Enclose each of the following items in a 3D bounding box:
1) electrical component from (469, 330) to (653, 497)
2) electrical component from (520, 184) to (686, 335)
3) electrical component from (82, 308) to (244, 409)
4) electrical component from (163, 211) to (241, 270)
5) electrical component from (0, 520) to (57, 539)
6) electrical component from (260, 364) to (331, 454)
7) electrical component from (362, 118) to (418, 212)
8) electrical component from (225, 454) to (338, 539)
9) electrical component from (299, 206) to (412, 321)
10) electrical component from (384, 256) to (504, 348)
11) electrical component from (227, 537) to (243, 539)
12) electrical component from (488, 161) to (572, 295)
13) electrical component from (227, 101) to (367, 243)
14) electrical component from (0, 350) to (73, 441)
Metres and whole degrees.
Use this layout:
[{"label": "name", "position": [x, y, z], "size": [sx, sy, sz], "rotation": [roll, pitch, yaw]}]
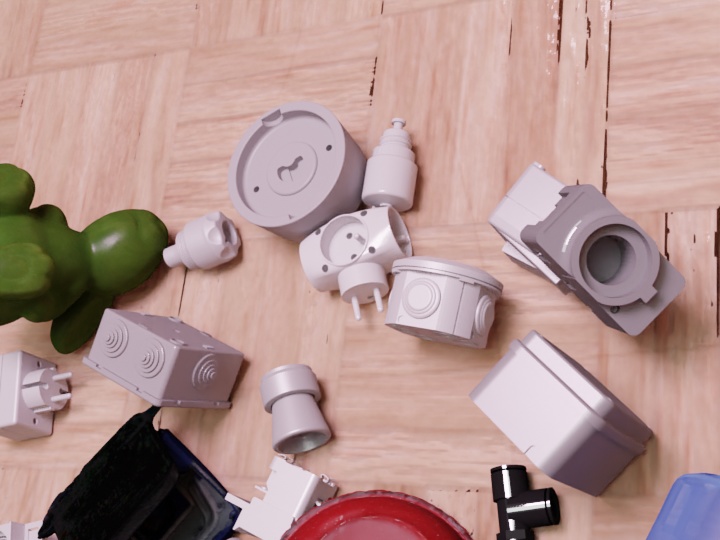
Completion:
[{"label": "electrical component", "position": [0.130, 0.091, 0.680], "size": [0.057, 0.113, 0.078], "rotation": [-49, 57, 6]}, {"label": "electrical component", "position": [0.152, -0.007, 0.675], "size": [0.089, 0.056, 0.050], "rotation": [44, 90, -5]}, {"label": "electrical component", "position": [-0.152, 0.069, 0.843], "size": [0.100, 0.100, 0.048], "rotation": [23, 95, 32]}, {"label": "electrical component", "position": [-0.135, -0.020, 0.902], "size": [0.062, 0.043, 0.043], "rotation": [-22, 62, 20]}, {"label": "electrical component", "position": [-0.276, 0.231, 0.862], "size": [0.081, 0.064, 0.042], "rotation": [-16, 62, 21]}, {"label": "electrical component", "position": [-0.049, 0.104, 0.807], "size": [0.045, 0.045, 0.055], "rotation": [-25, 60, 16]}, {"label": "electrical component", "position": [0.025, -0.082, 0.845], "size": [0.040, 0.040, 0.078], "rotation": [0, 70, 27]}, {"label": "electrical component", "position": [-0.051, 0.172, 0.783], "size": [0.081, 0.042, 0.063], "rotation": [19, 76, 31]}, {"label": "electrical component", "position": [0.000, 0.000, 0.823], "size": [0.077, 0.044, 0.079], "rotation": [-21, 62, 18]}, {"label": "electrical component", "position": [0.058, 0.023, 0.764], "size": [0.080, 0.080, 0.051], "rotation": [8, 80, 29]}, {"label": "electrical component", "position": [-0.103, 0.228, 0.786], "size": [0.062, 0.048, 0.048], "rotation": [-33, 59, 20]}, {"label": "electrical component", "position": [0.144, -0.019, 0.746], "size": [0.096, 0.062, 0.061], "rotation": [39, 91, 33]}, {"label": "electrical component", "position": [-0.045, -0.074, 0.865], "size": [0.108, 0.060, 0.108], "rotation": [-11, 65, 26]}, {"label": "electrical component", "position": [-0.278, 0.105, 0.922], "size": [0.077, 0.047, 0.065], "rotation": [-13, 65, 22]}]
